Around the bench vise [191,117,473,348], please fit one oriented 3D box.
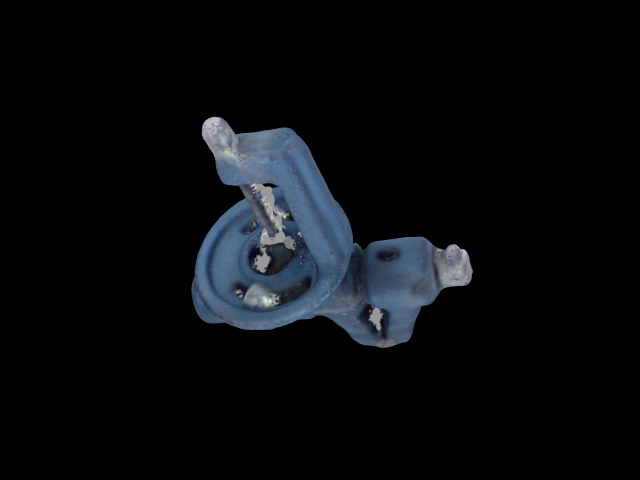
[{"bbox_3d":[0.001,-0.008,0.407,0.207,0.220,0.121,-12,56,-8],"label":"bench vise"}]
